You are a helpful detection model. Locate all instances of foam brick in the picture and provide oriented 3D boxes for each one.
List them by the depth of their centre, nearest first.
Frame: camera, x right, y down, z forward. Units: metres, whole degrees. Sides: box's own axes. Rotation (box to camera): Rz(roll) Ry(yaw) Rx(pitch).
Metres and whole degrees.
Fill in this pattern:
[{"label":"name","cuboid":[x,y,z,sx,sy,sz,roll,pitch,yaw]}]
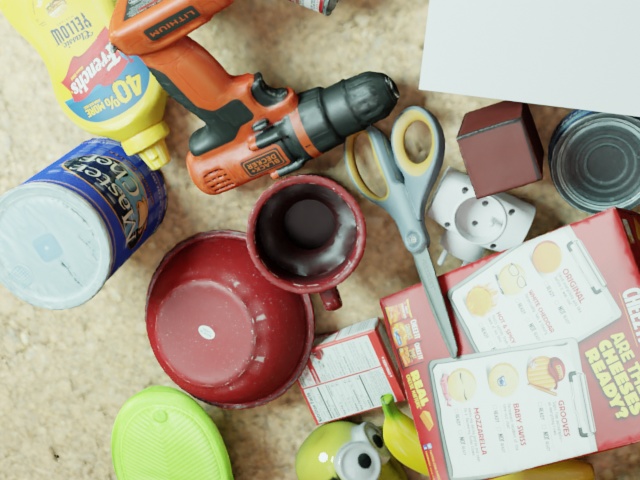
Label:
[{"label":"foam brick","cuboid":[0.139,-0.072,0.816,0.051,0.078,0.053,-17,104,18]}]

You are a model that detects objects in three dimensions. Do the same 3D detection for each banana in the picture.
[{"label":"banana","cuboid":[0.135,0.190,0.927,0.197,0.037,0.070,18,142,-4]}]

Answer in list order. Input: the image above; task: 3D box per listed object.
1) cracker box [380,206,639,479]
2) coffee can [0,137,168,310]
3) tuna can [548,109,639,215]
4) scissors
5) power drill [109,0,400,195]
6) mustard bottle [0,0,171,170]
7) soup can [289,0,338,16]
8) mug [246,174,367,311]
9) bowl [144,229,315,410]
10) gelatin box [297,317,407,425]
[{"label":"cracker box","cuboid":[0.167,0.089,0.818,0.214,0.072,0.164,-24,74,33]},{"label":"coffee can","cuboid":[-0.194,-0.017,0.870,0.103,0.140,0.103,4,111,10]},{"label":"tuna can","cuboid":[0.220,-0.063,0.826,0.086,0.033,0.086,4,111,10]},{"label":"scissors","cuboid":[0.085,-0.018,0.827,0.096,0.016,0.202,-41,68,28]},{"label":"power drill","cuboid":[-0.054,-0.127,0.810,0.185,0.057,0.187,-23,130,17]},{"label":"mustard bottle","cuboid":[-0.176,-0.143,0.863,0.096,0.058,0.191,-26,104,13]},{"label":"soup can","cuboid":[-0.029,-0.218,0.800,0.102,0.068,0.068,22,113,3]},{"label":"mug","cuboid":[-0.006,0.001,0.860,0.093,0.081,0.117,-22,98,4]},{"label":"bowl","cuboid":[-0.088,0.074,0.910,0.162,0.055,0.162,3,100,17]},{"label":"gelatin box","cuboid":[0.024,0.115,0.935,0.089,0.030,0.073,-19,106,19]}]
